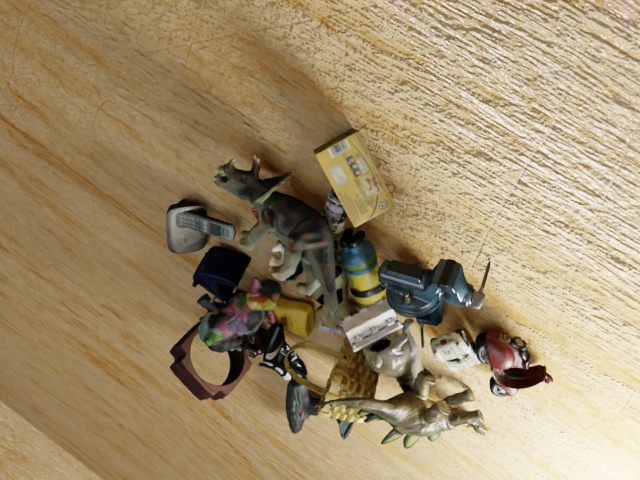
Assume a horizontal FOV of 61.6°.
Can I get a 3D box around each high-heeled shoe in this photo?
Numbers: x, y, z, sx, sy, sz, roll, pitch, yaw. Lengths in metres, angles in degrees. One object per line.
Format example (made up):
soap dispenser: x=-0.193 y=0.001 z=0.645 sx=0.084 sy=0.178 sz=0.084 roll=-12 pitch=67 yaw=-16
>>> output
high-heeled shoe: x=-0.080 y=0.302 z=1.431 sx=0.145 sy=0.086 sz=0.248 roll=12 pitch=141 yaw=-10

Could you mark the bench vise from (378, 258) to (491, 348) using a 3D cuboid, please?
bench vise: x=0.235 y=0.121 z=1.135 sx=0.224 sy=0.129 sz=0.240 roll=5 pitch=144 yaw=16

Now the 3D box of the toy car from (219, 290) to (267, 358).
toy car: x=-0.201 y=0.226 z=1.468 sx=0.053 sy=0.089 sz=0.202 roll=-14 pitch=112 yaw=38

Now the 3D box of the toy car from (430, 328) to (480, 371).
toy car: x=0.295 y=0.242 z=1.158 sx=0.073 sy=0.056 sz=0.201 roll=-23 pitch=146 yaw=18

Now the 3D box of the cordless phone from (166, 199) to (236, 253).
cordless phone: x=-0.295 y=-0.017 z=1.366 sx=0.184 sy=0.089 sz=0.146 roll=19 pitch=127 yaw=13

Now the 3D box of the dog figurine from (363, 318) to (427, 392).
dog figurine: x=0.183 y=0.301 z=1.248 sx=0.121 sy=0.172 sz=0.190 roll=-8 pitch=109 yaw=46

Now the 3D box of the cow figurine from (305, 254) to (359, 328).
cow figurine: x=0.034 y=0.126 z=1.272 sx=0.127 sy=0.085 sz=0.194 roll=20 pitch=124 yaw=19

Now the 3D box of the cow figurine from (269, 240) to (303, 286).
cow figurine: x=-0.067 y=0.057 z=1.282 sx=0.098 sy=0.068 sz=0.167 roll=33 pitch=147 yaw=12

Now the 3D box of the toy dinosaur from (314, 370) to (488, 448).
toy dinosaur: x=0.212 y=0.399 z=1.235 sx=0.471 sy=0.105 sz=0.198 roll=26 pitch=122 yaw=-27

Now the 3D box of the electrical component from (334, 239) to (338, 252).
electrical component: x=-0.003 y=-0.004 z=1.223 sx=0.094 sy=0.021 sz=0.063 roll=26 pitch=165 yaw=15

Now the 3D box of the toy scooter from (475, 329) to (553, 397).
toy scooter: x=0.417 y=0.266 z=1.148 sx=0.135 sy=0.075 sz=0.183 roll=-8 pitch=119 yaw=34

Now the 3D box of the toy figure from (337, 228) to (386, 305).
toy figure: x=0.090 y=0.062 z=1.181 sx=0.082 sy=0.089 sz=0.180 roll=46 pitch=166 yaw=55

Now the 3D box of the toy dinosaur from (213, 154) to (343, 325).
toy dinosaur: x=-0.053 y=-0.018 z=1.141 sx=0.405 sy=0.131 sz=0.192 roll=39 pitch=100 yaw=11

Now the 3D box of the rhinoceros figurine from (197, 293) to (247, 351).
rhinoceros figurine: x=-0.266 y=0.228 z=1.493 sx=0.190 sy=0.112 sz=0.073 roll=44 pitch=153 yaw=-18

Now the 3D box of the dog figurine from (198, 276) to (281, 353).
dog figurine: x=-0.187 y=0.174 z=1.307 sx=0.108 sy=0.191 sz=0.219 roll=53 pitch=141 yaw=9

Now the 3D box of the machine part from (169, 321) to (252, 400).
machine part: x=-0.309 y=0.336 z=1.527 sx=0.087 sy=0.201 sz=0.201 roll=-31 pitch=103 yaw=42

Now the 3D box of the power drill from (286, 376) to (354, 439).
power drill: x=-0.006 y=0.498 z=1.552 sx=0.208 sy=0.086 sz=0.231 roll=14 pitch=124 yaw=31

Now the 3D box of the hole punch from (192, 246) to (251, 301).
hole punch: x=-0.249 y=0.076 z=1.371 sx=0.115 sy=0.142 sz=0.092 roll=35 pitch=134 yaw=-14

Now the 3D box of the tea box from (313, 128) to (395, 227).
tea box: x=0.068 y=-0.123 z=1.068 sx=0.098 sy=0.068 sz=0.169 roll=-27 pitch=107 yaw=4
